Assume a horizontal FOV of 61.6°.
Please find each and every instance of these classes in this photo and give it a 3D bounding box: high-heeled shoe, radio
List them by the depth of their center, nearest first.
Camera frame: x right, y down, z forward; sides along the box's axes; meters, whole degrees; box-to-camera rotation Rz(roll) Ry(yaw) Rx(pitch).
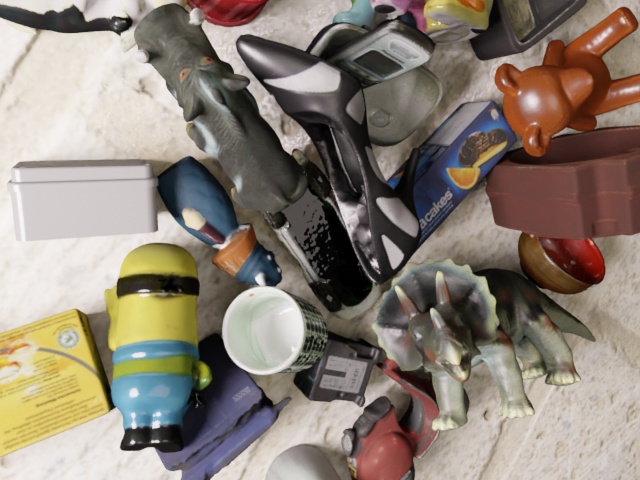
[{"bbox_3d":[0.006,-0.062,0.486,0.248,0.086,0.145,26,81,-31],"label":"high-heeled shoe"},{"bbox_3d":[0.201,-0.332,0.592,0.131,0.073,0.229,-34,112,-15],"label":"radio"}]

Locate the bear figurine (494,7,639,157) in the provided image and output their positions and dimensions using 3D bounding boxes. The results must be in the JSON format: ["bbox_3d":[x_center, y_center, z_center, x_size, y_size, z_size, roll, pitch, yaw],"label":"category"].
[{"bbox_3d":[0.289,-0.178,0.605,0.196,0.132,0.120,-26,92,-48],"label":"bear figurine"}]

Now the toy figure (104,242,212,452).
[{"bbox_3d":[-0.141,0.090,0.477,0.082,0.089,0.180,17,55,-38],"label":"toy figure"}]

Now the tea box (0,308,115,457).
[{"bbox_3d":[-0.273,0.132,0.453,0.170,0.068,0.098,-17,83,-21],"label":"tea box"}]

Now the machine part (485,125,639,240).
[{"bbox_3d":[0.314,-0.069,0.618,0.201,0.202,0.087,-19,107,-20],"label":"machine part"}]

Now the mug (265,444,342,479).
[{"bbox_3d":[0.001,0.298,0.598,0.109,0.107,0.081,40,84,-22],"label":"mug"}]

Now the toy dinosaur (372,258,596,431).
[{"bbox_3d":[0.209,0.097,0.643,0.405,0.131,0.192,-11,83,-46],"label":"toy dinosaur"}]

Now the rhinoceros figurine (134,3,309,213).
[{"bbox_3d":[-0.085,-0.104,0.458,0.073,0.112,0.190,-34,104,0],"label":"rhinoceros figurine"}]

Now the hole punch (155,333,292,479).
[{"bbox_3d":[-0.112,0.163,0.525,0.142,0.116,0.092,-35,103,-15],"label":"hole punch"}]

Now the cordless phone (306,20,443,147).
[{"bbox_3d":[0.069,-0.154,0.505,0.146,0.184,0.088,22,86,-25],"label":"cordless phone"}]

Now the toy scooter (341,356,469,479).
[{"bbox_3d":[0.090,0.210,0.640,0.184,0.075,0.135,-42,113,-15],"label":"toy scooter"}]

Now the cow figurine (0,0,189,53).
[{"bbox_3d":[-0.198,-0.200,0.437,0.167,0.068,0.098,14,129,-24],"label":"cow figurine"}]

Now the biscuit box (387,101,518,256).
[{"bbox_3d":[0.133,-0.070,0.617,0.202,0.059,0.062,-46,114,-10],"label":"biscuit box"}]

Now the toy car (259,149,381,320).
[{"bbox_3d":[-0.001,-0.002,0.573,0.073,0.056,0.201,-35,110,-8],"label":"toy car"}]

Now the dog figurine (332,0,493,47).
[{"bbox_3d":[0.089,-0.318,0.530,0.191,0.109,0.219,1,96,-23],"label":"dog figurine"}]

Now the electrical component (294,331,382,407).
[{"bbox_3d":[0.002,0.138,0.604,0.119,0.048,0.074,21,89,-27],"label":"electrical component"}]

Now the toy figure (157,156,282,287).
[{"bbox_3d":[-0.095,-0.011,0.527,0.154,0.058,0.064,54,54,-19],"label":"toy figure"}]
